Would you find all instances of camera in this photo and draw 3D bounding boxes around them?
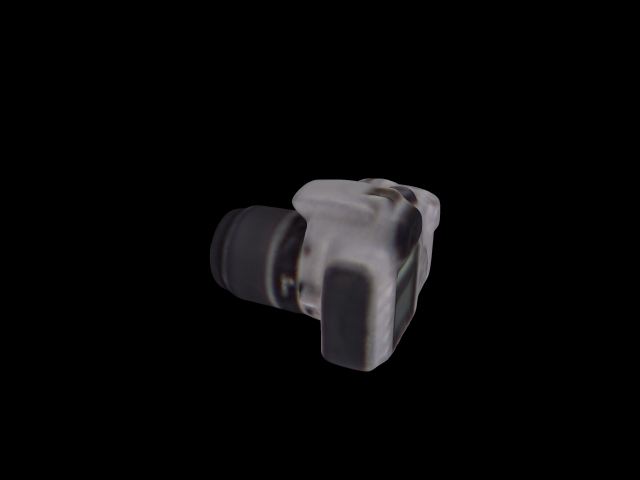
[{"bbox_3d":[0.004,0.001,0.400,0.136,0.101,0.143,10,28,21],"label":"camera"}]
